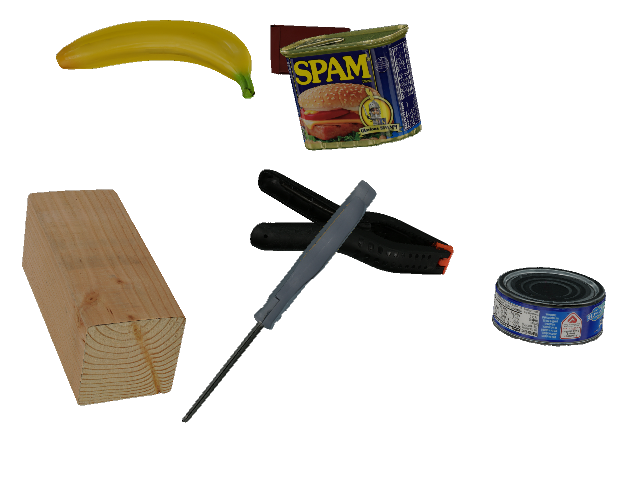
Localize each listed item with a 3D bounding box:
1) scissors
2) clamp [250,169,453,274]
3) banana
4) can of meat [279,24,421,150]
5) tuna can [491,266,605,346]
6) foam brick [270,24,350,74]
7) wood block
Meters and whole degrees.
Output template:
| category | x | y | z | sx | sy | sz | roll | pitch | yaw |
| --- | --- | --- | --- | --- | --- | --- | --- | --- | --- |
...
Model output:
| category | x | y | z | sx | sy | sz | roll | pitch | yaw |
| --- | --- | --- | --- | --- | --- | --- | --- | --- | --- |
| scissors | -0.026 | 0.040 | 0.691 | 0.016 | 0.201 | 0.096 | 38 | -8 | -2 |
| clamp | 0.027 | -0.005 | 1.042 | 0.210 | 0.036 | 0.164 | 19 | 23 | -1 |
| banana | -0.143 | -0.173 | 0.972 | 0.198 | 0.037 | 0.069 | 10 | 46 | 17 |
| can of meat | 0.026 | -0.120 | 0.848 | 0.102 | 0.084 | 0.057 | 0 | 22 | 33 |
| tuna can | 0.178 | 0.050 | 0.833 | 0.086 | 0.034 | 0.086 | 1 | 19 | -1 |
| foam brick | -0.011 | -0.201 | 1.130 | 0.078 | 0.051 | 0.053 | 0 | 12 | -12 |
| wood block | -0.207 | 0.046 | 0.995 | 0.090 | 0.091 | 0.206 | -4 | 37 | -29 |
